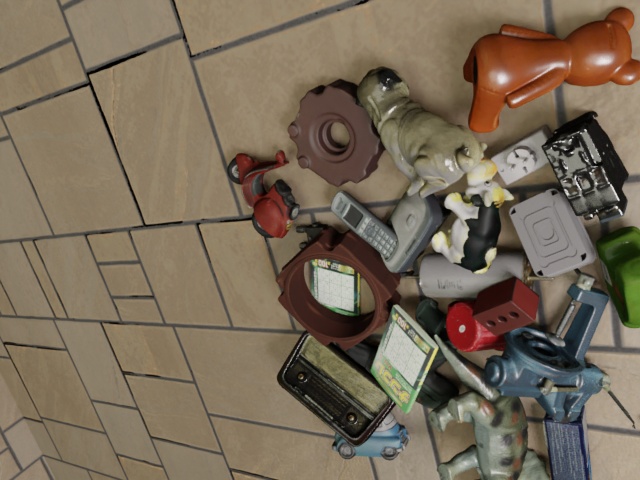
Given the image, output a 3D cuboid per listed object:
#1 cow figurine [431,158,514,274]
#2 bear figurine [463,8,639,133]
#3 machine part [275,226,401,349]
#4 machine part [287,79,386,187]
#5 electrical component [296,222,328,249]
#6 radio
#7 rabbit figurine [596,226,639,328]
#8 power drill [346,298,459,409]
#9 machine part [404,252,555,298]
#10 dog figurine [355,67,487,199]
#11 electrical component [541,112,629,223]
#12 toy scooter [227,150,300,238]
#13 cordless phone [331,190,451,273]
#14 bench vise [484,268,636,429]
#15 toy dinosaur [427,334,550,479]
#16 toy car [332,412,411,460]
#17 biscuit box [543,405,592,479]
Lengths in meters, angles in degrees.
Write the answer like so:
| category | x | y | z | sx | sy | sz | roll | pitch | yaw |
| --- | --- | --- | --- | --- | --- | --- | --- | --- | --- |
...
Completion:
| category | x | y | z | sx | sy | sz | roll | pitch | yaw |
| --- | --- | --- | --- | --- | --- | --- | --- | --- | --- |
| cow figurine | 0.235 | -0.032 | 0.795 | 0.098 | 0.068 | 0.167 | 50 | 142 | 39 |
| bear figurine | 0.296 | -0.223 | 0.700 | 0.196 | 0.132 | 0.120 | -6 | 75 | 4 |
| machine part | 0.033 | 0.092 | 1.007 | 0.201 | 0.087 | 0.201 | 46 | 122 | -3 |
| machine part | 0.032 | -0.178 | 0.911 | 0.180 | 0.056 | 0.179 | 14 | 119 | 25 |
| electrical component | -0.002 | -0.003 | 1.042 | 0.094 | 0.021 | 0.063 | 2 | 113 | 32 |
| radio | 0.032 | 0.298 | 1.090 | 0.230 | 0.073 | 0.131 | 35 | 88 | 23 |
| rabbit figurine | 0.479 | 0.054 | 0.702 | 0.170 | 0.121 | 0.159 | -20 | 105 | 16 |
| power drill | 0.172 | 0.208 | 1.002 | 0.232 | 0.086 | 0.207 | 34 | 123 | 15 |
| machine part | 0.253 | 0.058 | 0.873 | 0.243 | 0.079 | 0.079 | -1 | 112 | 32 |
| dog figurine | 0.135 | -0.169 | 0.769 | 0.190 | 0.121 | 0.172 | 54 | 161 | -11 |
| electrical component | 0.357 | -0.092 | 0.708 | 0.058 | 0.115 | 0.134 | -25 | 99 | 42 |
| toy scooter | -0.093 | -0.097 | 1.023 | 0.135 | 0.075 | 0.183 | -28 | 92 | 37 |
| cordless phone | 0.111 | -0.049 | 0.911 | 0.184 | 0.089 | 0.146 | 39 | 128 | 16 |
| bench vise | 0.371 | 0.162 | 0.806 | 0.224 | 0.129 | 0.240 | 13 | 110 | -7 |
| toy dinosaur | 0.301 | 0.332 | 0.936 | 0.131 | 0.192 | 0.404 | 21 | 122 | 60 |
| toy car | 0.103 | 0.395 | 1.128 | 0.162 | 0.109 | 0.102 | -7 | 92 | 26 |
| biscuit box | 0.433 | 0.380 | 0.932 | 0.063 | 0.059 | 0.202 | -2 | 111 | 32 |
